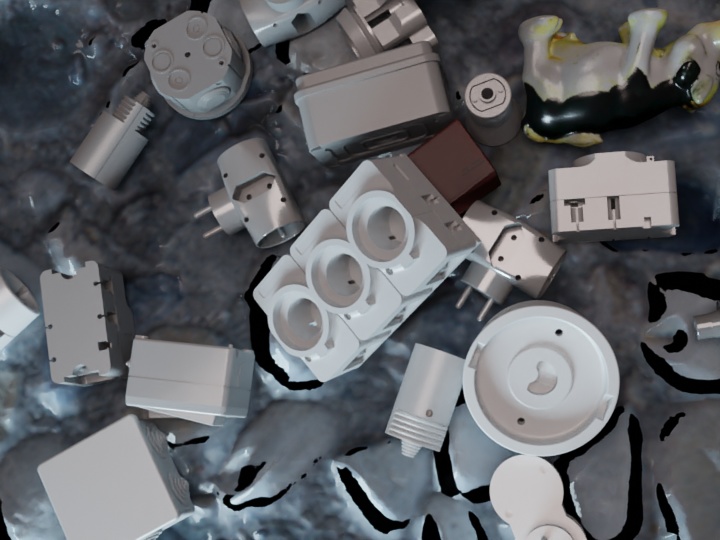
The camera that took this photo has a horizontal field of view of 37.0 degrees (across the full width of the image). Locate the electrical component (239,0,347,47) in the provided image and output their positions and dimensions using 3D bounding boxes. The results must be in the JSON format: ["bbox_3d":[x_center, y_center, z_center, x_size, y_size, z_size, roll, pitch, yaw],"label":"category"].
[{"bbox_3d":[-0.058,-0.221,0.855,0.077,0.079,0.043,-26,77,6],"label":"electrical component"}]

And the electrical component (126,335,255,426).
[{"bbox_3d":[-0.137,0.086,0.831,0.096,0.062,0.061,5,82,12],"label":"electrical component"}]

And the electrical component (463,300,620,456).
[{"bbox_3d":[0.129,0.073,0.776,0.108,0.060,0.108,1,99,7],"label":"electrical component"}]

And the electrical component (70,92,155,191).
[{"bbox_3d":[-0.198,-0.111,0.884,0.043,0.043,0.081,33,89,14],"label":"electrical component"}]

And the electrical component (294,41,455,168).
[{"bbox_3d":[0.013,-0.126,0.827,0.113,0.078,0.057,-14,81,9],"label":"electrical component"}]

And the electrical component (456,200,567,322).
[{"bbox_3d":[0.102,0.000,0.806,0.077,0.043,0.079,31,88,14],"label":"electrical component"}]

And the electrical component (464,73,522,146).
[{"bbox_3d":[0.099,-0.123,0.815,0.044,0.065,0.044,-2,81,11],"label":"electrical component"}]

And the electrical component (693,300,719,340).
[{"bbox_3d":[0.271,0.036,0.767,0.062,0.043,0.043,-11,79,11],"label":"electrical component"}]

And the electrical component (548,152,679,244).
[{"bbox_3d":[0.186,-0.053,0.795,0.089,0.050,0.055,-3,80,11],"label":"electrical component"}]

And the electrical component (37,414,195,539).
[{"bbox_3d":[-0.187,0.170,0.834,0.100,0.048,0.099,-29,77,5],"label":"electrical component"}]

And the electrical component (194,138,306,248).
[{"bbox_3d":[-0.094,-0.052,0.854,0.079,0.043,0.077,-28,77,6],"label":"electrical component"}]

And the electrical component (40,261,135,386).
[{"bbox_3d":[-0.215,0.044,0.856,0.050,0.056,0.089,-12,79,9],"label":"electrical component"}]

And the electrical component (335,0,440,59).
[{"bbox_3d":[0.018,-0.191,0.847,0.057,0.058,0.078,-32,76,2],"label":"electrical component"}]

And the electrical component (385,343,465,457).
[{"bbox_3d":[0.049,0.100,0.801,0.043,0.043,0.081,18,85,14],"label":"electrical component"}]

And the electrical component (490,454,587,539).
[{"bbox_3d":[0.134,0.196,0.753,0.052,0.074,0.138,-23,77,7],"label":"electrical component"}]

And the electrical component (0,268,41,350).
[{"bbox_3d":[-0.295,0.031,0.876,0.047,0.055,0.055,-39,76,-1],"label":"electrical component"}]

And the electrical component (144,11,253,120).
[{"bbox_3d":[-0.132,-0.167,0.876,0.080,0.051,0.080,-2,81,11],"label":"electrical component"}]

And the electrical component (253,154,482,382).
[{"bbox_3d":[0.000,0.000,0.786,0.089,0.062,0.150,50,120,14],"label":"electrical component"}]
